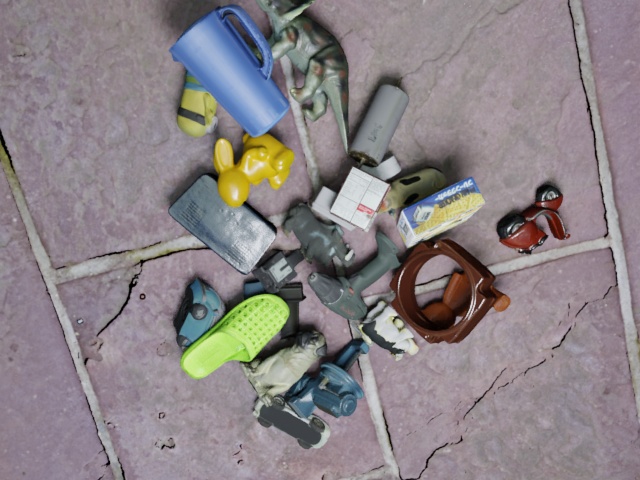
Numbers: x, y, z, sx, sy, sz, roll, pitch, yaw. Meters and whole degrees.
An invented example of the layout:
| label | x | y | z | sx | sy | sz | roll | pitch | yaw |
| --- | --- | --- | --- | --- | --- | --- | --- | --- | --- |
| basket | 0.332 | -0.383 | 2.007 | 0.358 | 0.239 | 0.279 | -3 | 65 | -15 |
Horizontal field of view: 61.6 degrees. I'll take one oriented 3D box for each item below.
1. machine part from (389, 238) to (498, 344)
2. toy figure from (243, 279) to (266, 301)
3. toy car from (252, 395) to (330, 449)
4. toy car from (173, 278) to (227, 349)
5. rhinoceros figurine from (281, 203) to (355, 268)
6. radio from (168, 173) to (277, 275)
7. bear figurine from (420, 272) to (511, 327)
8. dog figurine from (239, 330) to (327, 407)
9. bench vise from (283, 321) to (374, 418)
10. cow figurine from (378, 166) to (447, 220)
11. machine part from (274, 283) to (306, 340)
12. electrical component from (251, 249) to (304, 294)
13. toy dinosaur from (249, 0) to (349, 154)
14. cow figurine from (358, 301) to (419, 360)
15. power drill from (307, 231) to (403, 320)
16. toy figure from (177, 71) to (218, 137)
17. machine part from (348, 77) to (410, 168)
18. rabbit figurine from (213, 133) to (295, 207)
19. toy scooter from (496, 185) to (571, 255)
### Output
| label | x | y | z | sx | sy | sz | roll | pitch | yaw |
| --- | --- | --- | --- | --- | --- | --- | --- | --- | --- |
| machine part | 0.268 | 0.113 | 1.190 | 0.202 | 0.087 | 0.201 | 45 | 114 | 28 |
| toy figure | -0.146 | 0.171 | 1.270 | 0.064 | 0.058 | 0.154 | 1 | 104 | 43 |
| toy car | -0.070 | 0.445 | 1.322 | 0.202 | 0.056 | 0.073 | 31 | 104 | -7 |
| toy car | -0.270 | 0.177 | 1.243 | 0.103 | 0.109 | 0.161 | 16 | 108 | -28 |
| rhinoceros figurine | -0.003 | -0.004 | 1.239 | 0.190 | 0.073 | 0.112 | 43 | 91 | -12 |
| radio | -0.214 | -0.040 | 1.221 | 0.229 | 0.073 | 0.131 | 40 | 95 | -10 |
| bear figurine | 0.320 | 0.156 | 1.256 | 0.196 | 0.132 | 0.120 | -40 | 100 | -2 |
| dog figurine | -0.078 | 0.289 | 1.270 | 0.190 | 0.172 | 0.121 | -32 | 98 | -22 |
| bench vise | 0.035 | 0.317 | 1.263 | 0.240 | 0.224 | 0.128 | -47 | 107 | -25 |
| cow figurine | 0.190 | -0.104 | 1.202 | 0.195 | 0.127 | 0.085 | -19 | 97 | -2 |
| machine part | -0.073 | 0.171 | 1.282 | 0.084 | 0.039 | 0.138 | -1 | 99 | -8 |
| electrical component | -0.092 | 0.065 | 1.248 | 0.074 | 0.048 | 0.119 | 53 | 49 | -8 |
| toy dinosaur | -0.017 | -0.394 | 1.151 | 0.192 | 0.131 | 0.404 | -43 | 105 | 5 |
| cow figurine | 0.166 | 0.230 | 1.273 | 0.098 | 0.068 | 0.167 | -40 | 115 | -5 |
| power drill | 0.087 | 0.079 | 1.207 | 0.207 | 0.086 | 0.231 | -47 | 141 | -11 |
| toy figure | -0.261 | -0.314 | 1.166 | 0.089 | 0.082 | 0.180 | 8 | 104 | 7 |
| machine part | 0.129 | -0.249 | 1.176 | 0.079 | 0.079 | 0.243 | 28 | 81 | -7 |
| rabbit figurine | -0.160 | -0.153 | 1.156 | 0.162 | 0.122 | 0.173 | 40 | 72 | -6 |
| toy scooter | 0.513 | -0.028 | 1.261 | 0.184 | 0.075 | 0.135 | -40 | 101 | 0 |
